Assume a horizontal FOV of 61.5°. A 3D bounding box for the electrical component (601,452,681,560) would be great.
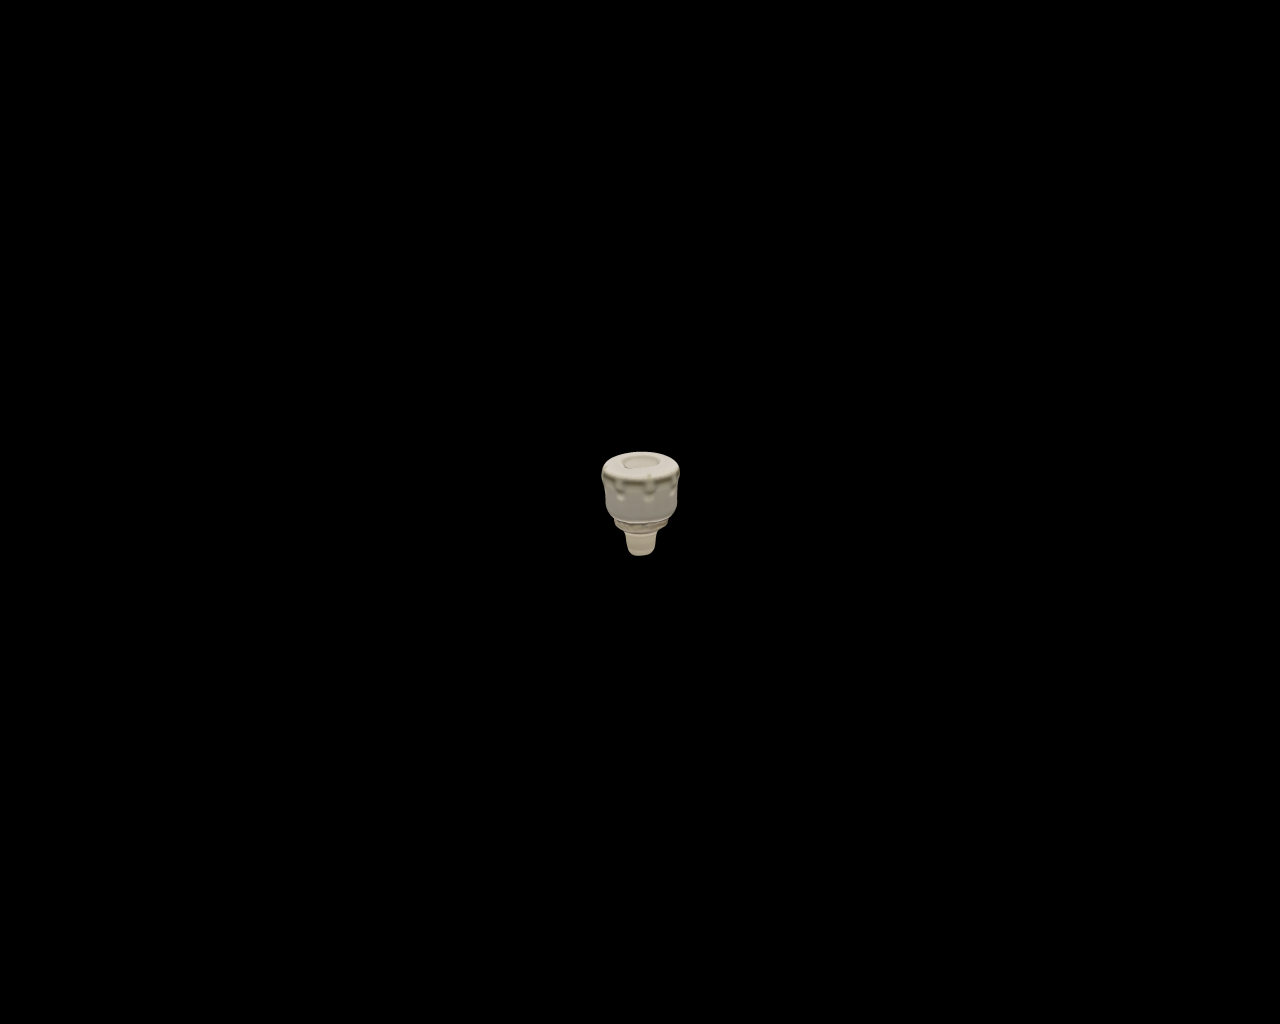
[{"bbox_3d":[0.001,-0.003,0.650,0.048,0.062,0.048,0,21,0],"label":"electrical component"}]
